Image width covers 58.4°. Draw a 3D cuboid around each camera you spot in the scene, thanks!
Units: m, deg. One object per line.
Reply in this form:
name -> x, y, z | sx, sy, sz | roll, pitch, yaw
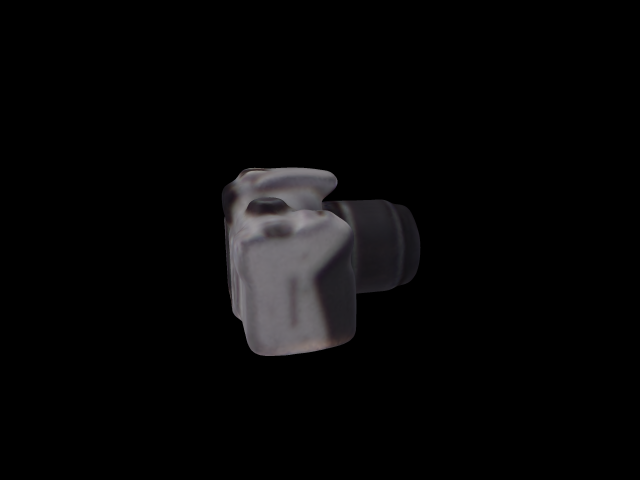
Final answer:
camera -> 0.004, 0.001, 0.400 | 0.137, 0.101, 0.143 | -4, 15, -14
